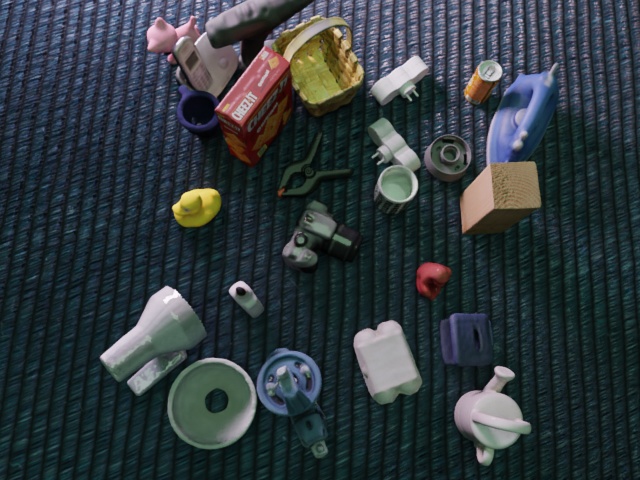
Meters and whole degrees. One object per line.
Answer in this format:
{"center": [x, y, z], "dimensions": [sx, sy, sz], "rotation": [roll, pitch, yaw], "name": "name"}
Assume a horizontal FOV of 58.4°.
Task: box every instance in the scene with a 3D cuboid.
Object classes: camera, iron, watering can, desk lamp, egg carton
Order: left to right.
{"center": [-0.305, 0.192, 1.054], "dimensions": [0.203, 0.213, 0.118], "rotation": [-41, 82, -10], "name": "desk lamp"}
{"center": [0.011, 0.004, 1.167], "dimensions": [0.136, 0.101, 0.143], "rotation": [25, 78, 4], "name": "camera"}
{"center": [0.132, 0.242, 1.134], "dimensions": [0.107, 0.069, 0.150], "rotation": [-20, 79, -6], "name": "egg carton"}
{"center": [0.321, 0.325, 1.060], "dimensions": [0.101, 0.194, 0.173], "rotation": [-7, 78, -4], "name": "watering can"}
{"center": [0.437, -0.249, 1.220], "dimensions": [0.118, 0.141, 0.258], "rotation": [25, 78, 4], "name": "iron"}

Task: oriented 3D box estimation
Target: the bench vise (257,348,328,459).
{"center": [-0.031, 0.288, 1.040], "dimensions": [0.121, 0.220, 0.207], "rotation": [-43, 82, -10], "name": "bench vise"}

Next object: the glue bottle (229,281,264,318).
{"center": [-0.145, 0.108, 1.100], "dimensions": [0.037, 0.173, 0.078], "rotation": [-43, 82, -10], "name": "glue bottle"}

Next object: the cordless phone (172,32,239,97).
{"center": [-0.245, -0.386, 1.200], "dimensions": [0.094, 0.185, 0.148], "rotation": [28, 78, 4], "name": "cordless phone"}

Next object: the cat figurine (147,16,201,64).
{"center": [-0.319, -0.444, 1.245], "dimensions": [0.128, 0.118, 0.067], "rotation": [-31, 80, -8], "name": "cat figurine"}

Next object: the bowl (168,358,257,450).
{"center": [-0.202, 0.312, 1.102], "dimensions": [0.167, 0.075, 0.167], "rotation": [1, 77, -2], "name": "bowl"}

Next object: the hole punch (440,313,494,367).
{"center": [0.298, 0.197, 1.140], "dimensions": [0.101, 0.091, 0.109], "rotation": [-3, 77, -3], "name": "hole punch"}

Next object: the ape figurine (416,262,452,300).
{"center": [0.235, 0.077, 1.164], "dimensions": [0.078, 0.092, 0.076], "rotation": [-22, 79, -7], "name": "ape figurine"}

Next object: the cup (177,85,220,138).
{"center": [-0.258, -0.267, 1.219], "dimensions": [0.092, 0.095, 0.117], "rotation": [-37, 81, -9], "name": "cup"}

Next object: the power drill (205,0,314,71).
{"center": [-0.120, -0.438, 1.205], "dimensions": [0.229, 0.208, 0.075], "rotation": [-20, 79, -6], "name": "power drill"}

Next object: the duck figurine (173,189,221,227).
{"center": [-0.256, -0.075, 1.181], "dimensions": [0.104, 0.086, 0.077], "rotation": [-28, 80, -8], "name": "duck figurine"}
